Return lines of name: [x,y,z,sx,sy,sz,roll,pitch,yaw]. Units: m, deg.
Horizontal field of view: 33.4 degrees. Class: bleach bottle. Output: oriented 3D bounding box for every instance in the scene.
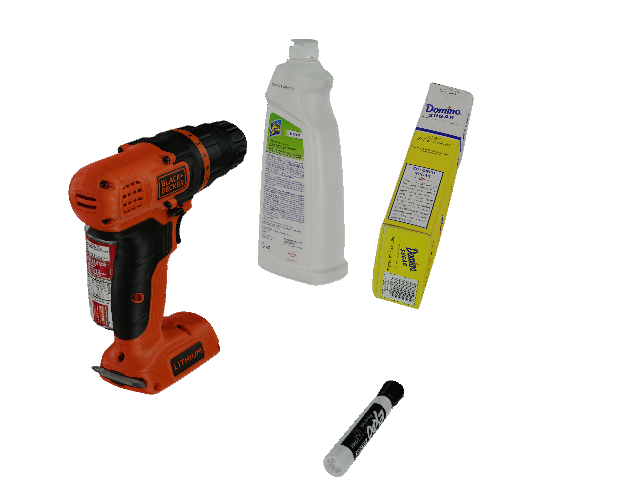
bleach bottle: [-0.016,-0.086,1.136,0.103,0.251,0.067,16,21,37]

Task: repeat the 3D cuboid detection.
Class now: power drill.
power drill: [-0.116,0.008,0.819,0.057,0.188,0.184,12,23,29]

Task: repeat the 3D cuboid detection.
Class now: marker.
marker: [0.036,0.143,0.834,0.020,0.020,0.120,0,22,29]

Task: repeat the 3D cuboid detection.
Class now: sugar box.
sugar box: [0.087,-0.040,0.887,0.048,0.176,0.093,16,-40,10]

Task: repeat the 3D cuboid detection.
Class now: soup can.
soup can: [-0.199,0.031,1.068,0.068,0.102,0.068,2,26,-1]
